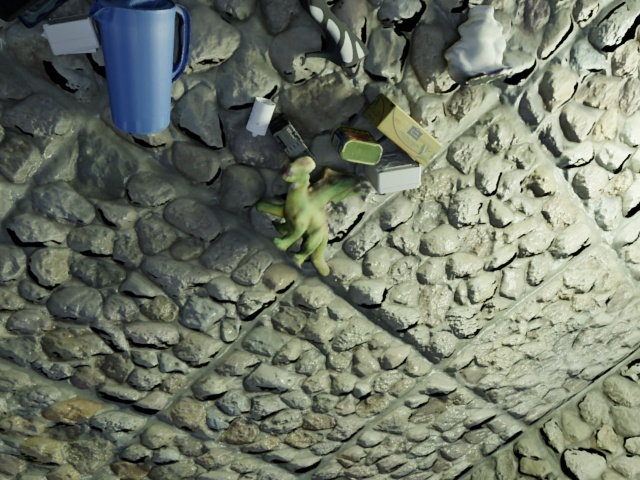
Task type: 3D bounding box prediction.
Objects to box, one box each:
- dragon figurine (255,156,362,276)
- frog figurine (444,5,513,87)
[{"bbox_3d":[0.004,-0.062,1.241,0.242,0.124,0.404,-37,142,8],"label":"dragon figurine"},{"bbox_3d":[0.339,-0.424,1.132,0.137,0.123,0.159,-15,89,3],"label":"frog figurine"}]
